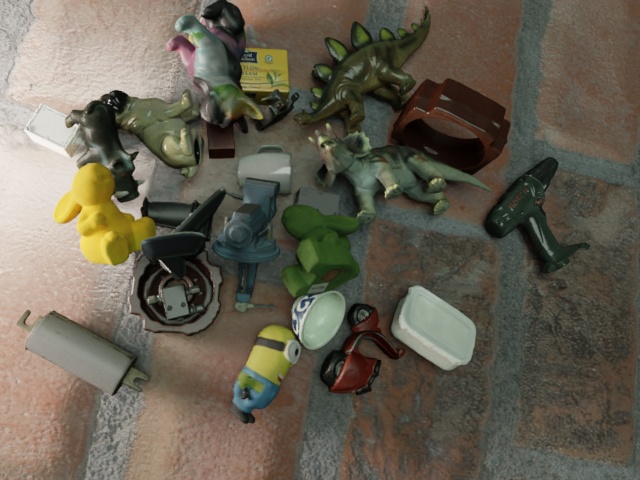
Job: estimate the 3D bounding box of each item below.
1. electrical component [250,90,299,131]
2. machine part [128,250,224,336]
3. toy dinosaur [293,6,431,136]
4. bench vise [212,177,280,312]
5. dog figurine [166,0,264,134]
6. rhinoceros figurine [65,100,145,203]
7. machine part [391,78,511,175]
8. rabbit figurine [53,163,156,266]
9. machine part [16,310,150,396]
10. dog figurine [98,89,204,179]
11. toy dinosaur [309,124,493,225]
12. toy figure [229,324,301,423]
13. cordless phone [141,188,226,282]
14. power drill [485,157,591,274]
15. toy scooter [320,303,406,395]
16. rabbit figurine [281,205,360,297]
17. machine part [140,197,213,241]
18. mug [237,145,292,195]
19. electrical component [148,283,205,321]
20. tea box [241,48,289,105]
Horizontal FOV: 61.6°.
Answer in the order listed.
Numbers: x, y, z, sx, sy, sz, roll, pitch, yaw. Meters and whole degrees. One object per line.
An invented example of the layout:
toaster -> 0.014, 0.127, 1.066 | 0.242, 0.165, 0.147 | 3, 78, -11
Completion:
electrical component -> -0.097, -0.264, 1.084 | 0.045, 0.102, 0.078 | 53, 51, -4
machine part -> -0.264, 0.094, 0.993 | 0.179, 0.056, 0.179 | 2, 77, -10
toy dinosaur -> 0.112, -0.365, 1.141 | 0.471, 0.105, 0.198 | -35, 82, -26
bench vise -> -0.131, 0.012, 0.996 | 0.129, 0.224, 0.240 | 6, 108, -5
dog figurine -> -0.171, -0.311, 0.999 | 0.191, 0.108, 0.219 | -43, 103, -35
rhinoceros figurine -> -0.386, -0.161, 0.986 | 0.112, 0.073, 0.190 | -1, 117, 22
machine part -> 0.263, -0.225, 1.093 | 0.201, 0.201, 0.087 | 27, 71, -5
rabbit figurine -> -0.387, -0.054, 0.952 | 0.122, 0.163, 0.173 | -38, 127, -46
machine part -> -0.411, 0.195, 0.929 | 0.243, 0.079, 0.079 | 30, 74, -5
dog figurine -> -0.329, -0.200, 1.029 | 0.191, 0.121, 0.172 | -5, 76, 2
toy dinosaur -> 0.151, -0.142, 1.094 | 0.405, 0.131, 0.192 | -3, 54, -32
toy figure -> -0.104, 0.240, 0.983 | 0.089, 0.082, 0.180 | 35, 76, -4
cordless phone -> -0.217, -0.024, 0.924 | 0.088, 0.146, 0.184 | 41, 74, -8
power drill -> 0.489, -0.047, 1.168 | 0.232, 0.086, 0.207 | -35, 91, -15
toy scooter -> 0.090, 0.223, 1.032 | 0.135, 0.075, 0.184 | 31, 70, -8
rabbit figurine -> -0.002, -0.003, 0.982 | 0.159, 0.121, 0.170 | -10, 56, -26
machine part -> -0.273, -0.042, 1.029 | 0.139, 0.039, 0.084 | 12, 82, -11
mug -> -0.109, -0.143, 1.065 | 0.107, 0.080, 0.109 | 0, 67, -5
electrical component -> -0.254, 0.112, 0.949 | 0.094, 0.021, 0.063 | -12, 79, -13
tea box -> -0.151, -0.334, 1.099 | 0.170, 0.068, 0.098 | -3, 80, -12
